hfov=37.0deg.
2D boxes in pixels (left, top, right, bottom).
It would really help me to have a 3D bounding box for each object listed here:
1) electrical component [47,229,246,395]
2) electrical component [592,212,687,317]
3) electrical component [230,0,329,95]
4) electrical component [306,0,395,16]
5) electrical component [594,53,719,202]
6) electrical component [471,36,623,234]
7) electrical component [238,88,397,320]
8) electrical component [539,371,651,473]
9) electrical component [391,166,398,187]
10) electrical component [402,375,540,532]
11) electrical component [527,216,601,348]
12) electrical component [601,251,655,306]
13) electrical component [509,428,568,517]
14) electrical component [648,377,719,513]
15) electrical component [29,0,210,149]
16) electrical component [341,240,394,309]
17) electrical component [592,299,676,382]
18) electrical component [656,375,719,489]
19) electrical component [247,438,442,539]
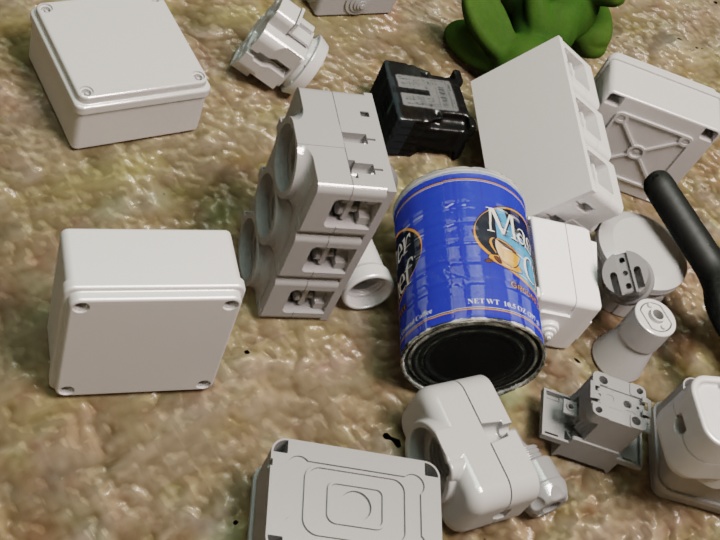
[{"bbox_3d":[-0.139,0.027,0.684,0.109,0.108,0.056,0,52,-22],"label":"electrical component"},{"bbox_3d":[0.225,-0.004,0.893,0.080,0.051,0.080,11,51,-14],"label":"electrical component"},{"bbox_3d":[-0.064,-0.184,0.906,0.057,0.078,0.058,33,46,-20],"label":"electrical component"},{"bbox_3d":[-0.015,-0.286,1.017,0.100,0.048,0.099,-9,58,-28],"label":"electrical component"},{"bbox_3d":[0.247,-0.124,0.958,0.109,0.108,0.056,19,52,-8],"label":"electrical component"},{"bbox_3d":[0.156,-0.103,0.896,0.062,0.089,0.150,26,50,-46],"label":"electrical component"},{"bbox_3d":[-0.037,-0.043,0.751,0.062,0.150,0.089,3,53,-21],"label":"electrical component"},{"bbox_3d":[0.173,0.108,0.777,0.081,0.063,0.042,19,47,-9],"label":"electrical component"},{"bbox_3d":[0.001,-0.057,0.848,0.045,0.045,0.055,26,49,-2],"label":"electrical component"},{"bbox_3d":[0.070,0.124,0.729,0.059,0.053,0.095,-9,58,-28],"label":"electrical component"},{"bbox_3d":[0.151,0.016,0.840,0.061,0.061,0.096,11,51,-14],"label":"electrical component"},{"bbox_3d":[0.205,0.005,0.827,0.040,0.046,0.040,-3,81,17],"label":"electrical component"},{"bbox_3d":[0.118,0.139,0.750,0.035,0.035,0.061,-10,56,-28],"label":"electrical component"},{"bbox_3d":[0.276,0.137,0.800,0.113,0.057,0.078,17,50,-9],"label":"electrical component"},{"bbox_3d":[-0.190,-0.157,0.841,0.109,0.056,0.108,-14,60,-30],"label":"electrical component"},{"bbox_3d":[0.000,0.000,0.808,0.040,0.040,0.046,-2,50,-23],"label":"electrical component"},{"bbox_3d":[0.215,0.053,0.836,0.044,0.065,0.044,11,51,-14],"label":"electrical component"},{"bbox_3d":[0.255,0.112,0.732,0.095,0.059,0.053,6,52,-17],"label":"electrical component"},{"bbox_3d":[-0.011,0.158,0.668,0.113,0.057,0.078,12,51,-13],"label":"electrical component"}]
